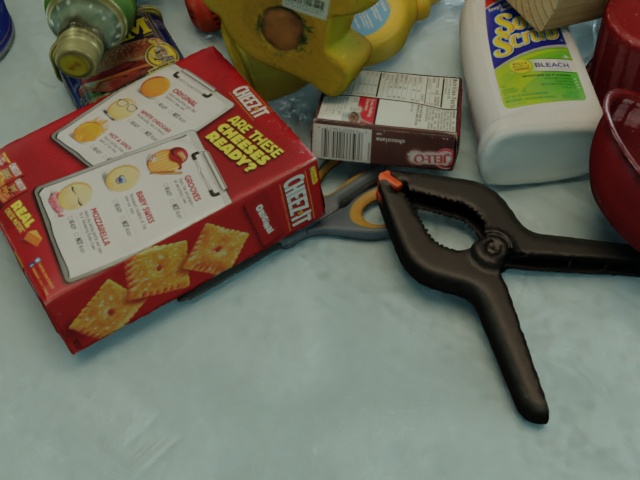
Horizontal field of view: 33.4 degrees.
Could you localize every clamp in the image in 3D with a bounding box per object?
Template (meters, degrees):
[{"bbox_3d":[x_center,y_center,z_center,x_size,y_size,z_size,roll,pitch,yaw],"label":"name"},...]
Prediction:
[{"bbox_3d":[0.120,0.023,0.760,0.210,0.036,0.164,30,62,15],"label":"clamp"}]

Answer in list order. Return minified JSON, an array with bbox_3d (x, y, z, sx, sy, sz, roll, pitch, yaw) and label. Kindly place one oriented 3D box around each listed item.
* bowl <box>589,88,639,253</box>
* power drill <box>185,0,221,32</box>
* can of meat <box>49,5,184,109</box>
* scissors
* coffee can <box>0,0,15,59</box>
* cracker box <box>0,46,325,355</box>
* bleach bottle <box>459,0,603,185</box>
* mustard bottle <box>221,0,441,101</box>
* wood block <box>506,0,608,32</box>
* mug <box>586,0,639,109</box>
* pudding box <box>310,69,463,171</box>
[{"bbox_3d":[0.245,-0.032,0.757,0.162,0.055,0.162,27,37,-22],"label":"bowl"},{"bbox_3d":[-0.046,-0.283,0.901,0.184,0.187,0.057,-27,43,-12],"label":"power drill"},{"bbox_3d":[-0.160,-0.135,0.883,0.102,0.057,0.084,-24,59,-13],"label":"can of meat"},{"bbox_3d":[-0.005,0.001,0.801,0.096,0.016,0.201,32,63,23],"label":"scissors"},{"bbox_3d":[-0.327,-0.219,0.900,0.103,0.140,0.103,-2,55,2],"label":"coffee can"},{"bbox_3d":[-0.128,-0.036,0.794,0.213,0.072,0.164,-29,52,-15],"label":"cracker box"},{"bbox_3d":[0.154,-0.161,0.876,0.102,0.068,0.251,-5,53,-6],"label":"bleach bottle"},{"bbox_3d":[0.017,-0.186,0.904,0.191,0.058,0.096,-20,58,-10],"label":"mustard bottle"},{"bbox_3d":[0.242,-0.246,0.873,0.205,0.090,0.091,-19,59,-32],"label":"wood block"},{"bbox_3d":[0.272,-0.156,0.852,0.117,0.081,0.093,-24,57,-13],"label":"mug"},{"bbox_3d":[0.054,-0.097,0.838,0.113,0.039,0.090,7,37,5],"label":"pudding box"}]
